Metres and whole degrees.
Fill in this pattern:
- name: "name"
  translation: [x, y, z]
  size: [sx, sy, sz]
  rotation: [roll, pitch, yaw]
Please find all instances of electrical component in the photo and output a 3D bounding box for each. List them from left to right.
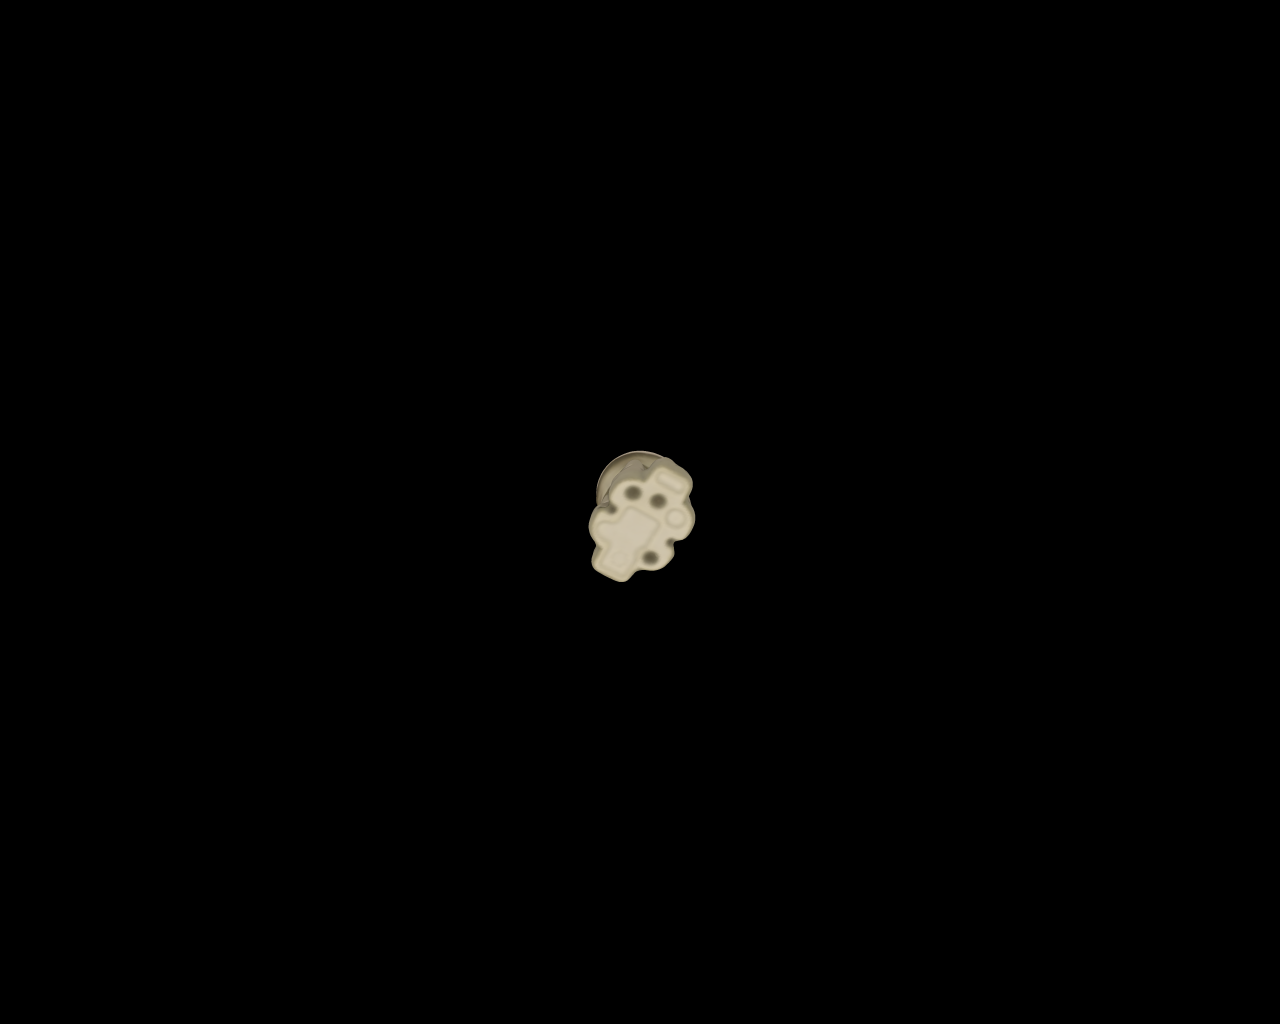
- name: "electrical component"
  translation: [0.001, -0.003, 0.650]
  size: [0.058, 0.078, 0.057]
  rotation: [30, 20, -12]
